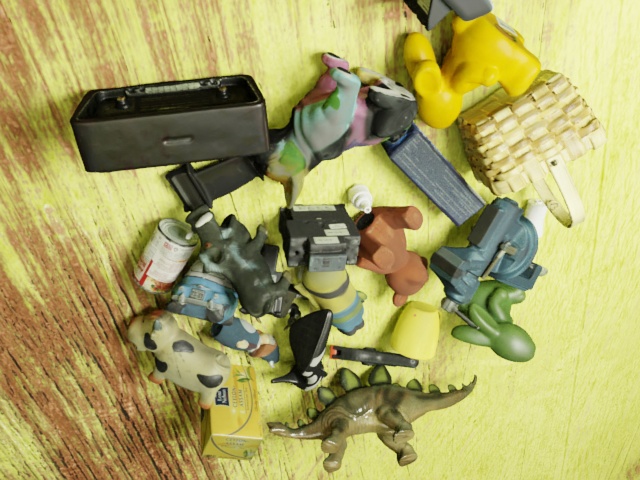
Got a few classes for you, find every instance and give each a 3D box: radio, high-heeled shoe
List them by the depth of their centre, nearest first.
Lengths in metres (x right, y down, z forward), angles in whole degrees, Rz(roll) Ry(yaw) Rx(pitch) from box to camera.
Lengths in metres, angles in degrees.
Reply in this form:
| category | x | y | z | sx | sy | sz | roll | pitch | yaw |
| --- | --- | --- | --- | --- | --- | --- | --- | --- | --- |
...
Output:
| category | x | y | z | sx | sy | sz | roll | pitch | yaw |
| --- | --- | --- | --- | --- | --- | --- | --- | --- | --- |
| radio | -0.186 | -0.155 | 0.694 | 0.230 | 0.131 | 0.073 | -7 | 125 | -9 |
| high-heeled shoe | 0.003 | 0.206 | 1.003 | 0.145 | 0.086 | 0.248 | 0 | 139 | -39 |

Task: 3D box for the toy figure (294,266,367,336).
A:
| category | x | y | z | sx | sy | sz | roll | pitch | yaw |
| --- | --- | --- | --- | --- | --- | --- | --- | --- | --- |
| toy figure | 0.031 | 0.097 | 0.948 | 0.089 | 0.082 | 0.180 | 1 | 134 | 40 |

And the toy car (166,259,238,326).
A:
| category | x | y | z | sx | sy | sz | roll | pitch | yaw |
| --- | --- | --- | --- | --- | --- | --- | --- | --- | --- |
| toy car | -0.185 | 0.079 | 0.868 | 0.109 | 0.161 | 0.103 | 13 | 77 | 0 |

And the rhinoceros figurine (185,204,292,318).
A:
| category | x | y | z | sx | sy | sz | roll | pitch | yaw |
| --- | --- | --- | --- | --- | --- | --- | --- | --- | --- |
| rhinoceros figurine | -0.128 | 0.029 | 0.811 | 0.112 | 0.073 | 0.190 | -37 | 95 | -35 |

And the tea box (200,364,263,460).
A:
| category | x | y | z | sx | sy | sz | roll | pitch | yaw |
| --- | --- | --- | --- | --- | --- | --- | --- | --- | --- |
| tea box | -0.168 | 0.313 | 0.997 | 0.098 | 0.170 | 0.068 | 13 | 121 | -23 |

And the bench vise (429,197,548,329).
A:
| category | x | y | z | sx | sy | sz | roll | pitch | yaw |
| --- | --- | --- | --- | --- | --- | --- | --- | --- | --- |
| bench vise | 0.315 | 0.046 | 0.944 | 0.240 | 0.129 | 0.223 | 20 | 92 | -34 |

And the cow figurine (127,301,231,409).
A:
| category | x | y | z | sx | sy | sz | roll | pitch | yaw |
| --- | --- | --- | --- | --- | --- | --- | --- | --- | --- |
| cow figurine | -0.243 | 0.192 | 0.926 | 0.195 | 0.085 | 0.127 | 31 | 117 | -4 |

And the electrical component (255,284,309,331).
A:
| category | x | y | z | sx | sy | sz | roll | pitch | yaw |
| --- | --- | --- | --- | --- | --- | --- | --- | --- | --- |
| electrical component | -0.074 | 0.116 | 0.962 | 0.102 | 0.045 | 0.078 | 22 | 117 | -27 |

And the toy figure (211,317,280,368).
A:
| category | x | y | z | sx | sy | sz | roll | pitch | yaw |
| --- | --- | --- | --- | --- | --- | --- | --- | --- | --- |
| toy figure | -0.127 | 0.186 | 0.984 | 0.058 | 0.064 | 0.154 | -35 | 131 | 29 |

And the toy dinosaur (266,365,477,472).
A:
| category | x | y | z | sx | sy | sz | roll | pitch | yaw |
| --- | --- | --- | --- | --- | --- | --- | --- | --- | --- |
| toy dinosaur | 0.125 | 0.338 | 1.070 | 0.471 | 0.199 | 0.105 | 0 | 123 | -14 |

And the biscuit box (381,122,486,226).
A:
| category | x | y | z | sx | sy | sz | roll | pitch | yaw |
| --- | --- | --- | --- | --- | --- | --- | --- | --- | --- |
| biscuit box | 0.182 | -0.108 | 0.865 | 0.063 | 0.059 | 0.202 | -41 | 124 | 16 |

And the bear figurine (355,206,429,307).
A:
| category | x | y | z | sx | sy | sz | roll | pitch | yaw |
| --- | --- | --- | --- | --- | --- | --- | --- | --- | --- |
| bear figurine | 0.137 | 0.035 | 0.912 | 0.120 | 0.132 | 0.195 | -49 | 119 | -13 |

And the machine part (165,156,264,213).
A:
| category | x | y | z | sx | sy | sz | roll | pitch | yaw |
| --- | --- | --- | --- | --- | --- | --- | --- | --- | --- |
| machine part | -0.154 | -0.094 | 0.804 | 0.139 | 0.039 | 0.084 | -20 | 121 | 2 |

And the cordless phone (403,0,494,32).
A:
| category | x | y | z | sx | sy | sz | roll | pitch | yaw |
| --- | --- | --- | --- | --- | --- | --- | --- | --- | --- |
| cordless phone | 0.202 | -0.330 | 0.662 | 0.184 | 0.147 | 0.088 | -10 | 134 | -5 |

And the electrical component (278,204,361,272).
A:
| category | x | y | z | sx | sy | sz | roll | pitch | yaw |
| --- | --- | --- | --- | --- | --- | --- | --- | --- | --- |
| electrical component | -0.002 | -0.003 | 0.845 | 0.115 | 0.134 | 0.058 | -2 | 124 | -11 |

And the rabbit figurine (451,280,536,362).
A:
| category | x | y | z | sx | sy | sz | roll | pitch | yaw |
| --- | --- | --- | --- | --- | --- | --- | --- | --- | --- |
| rabbit figurine | 0.335 | 0.154 | 1.015 | 0.159 | 0.170 | 0.121 | 10 | 120 | -21 |

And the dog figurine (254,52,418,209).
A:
| category | x | y | z | sx | sy | sz | roll | pitch | yaw |
| --- | --- | --- | --- | --- | --- | --- | --- | --- | --- |
| dog figurine | 0.014 | -0.144 | 0.773 | 0.191 | 0.109 | 0.219 | 15 | 123 | -26 |

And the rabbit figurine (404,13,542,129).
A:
| category | x | y | z | sx | sy | sz | roll | pitch | yaw |
| --- | --- | --- | --- | --- | --- | --- | --- | --- | --- |
| rabbit figurine | 0.194 | -0.228 | 0.756 | 0.162 | 0.122 | 0.173 | 11 | 140 | -29 |

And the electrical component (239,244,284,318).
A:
| category | x | y | z | sx | sy | sz | roll | pitch | yaw |
| --- | --- | --- | --- | --- | --- | --- | --- | --- | --- |
| electrical component | -0.093 | 0.070 | 0.911 | 0.075 | 0.119 | 0.047 | 4 | 167 | -1 |
